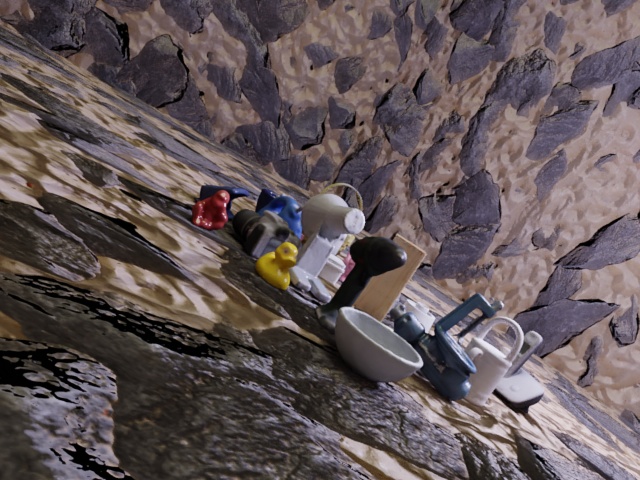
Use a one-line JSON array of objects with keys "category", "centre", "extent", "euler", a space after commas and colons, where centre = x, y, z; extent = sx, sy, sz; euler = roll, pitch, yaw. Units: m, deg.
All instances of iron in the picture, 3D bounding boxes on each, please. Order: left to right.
[{"category": "iron", "centre": [-0.112, -0.061, 1.507], "extent": [0.119, 0.141, 0.257], "euler": [29, 8, -27]}]

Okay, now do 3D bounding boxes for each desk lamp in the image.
[{"category": "desk lamp", "centre": [0.012, 0.005, 1.315], "extent": [0.118, 0.213, 0.202], "euler": [29, 8, -25]}]

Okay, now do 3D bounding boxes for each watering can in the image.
[{"category": "watering can", "centre": [0.369, 0.256, 1.258], "extent": [0.100, 0.194, 0.173], "euler": [35, 7, 18]}]

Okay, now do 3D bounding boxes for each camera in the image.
[{"category": "camera", "centre": [-0.127, -0.020, 1.327], "extent": [0.136, 0.101, 0.144], "euler": [38, 9, 35]}]

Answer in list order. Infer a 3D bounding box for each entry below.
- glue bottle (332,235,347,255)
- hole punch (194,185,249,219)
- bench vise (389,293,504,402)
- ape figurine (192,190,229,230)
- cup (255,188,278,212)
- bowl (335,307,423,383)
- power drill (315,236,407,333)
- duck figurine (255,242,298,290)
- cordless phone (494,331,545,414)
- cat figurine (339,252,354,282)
[{"category": "glue bottle", "centre": [0.048, 0.001, 1.656], "extent": [0.037, 0.173, 0.078], "euler": [31, 7, -12]}, {"category": "hole punch", "centre": [-0.250, -0.113, 1.458], "extent": [0.101, 0.091, 0.109], "euler": [34, 7, 10]}, {"category": "bench vise", "centre": [0.245, 0.180, 1.124], "extent": [0.207, 0.219, 0.121], "euler": [32, 7, -8]}, {"category": "ape figurine", "centre": [-0.230, -0.068, 1.240], "extent": [0.078, 0.092, 0.076], "euler": [32, 7, -5]}, {"category": "cup", "centre": [-0.149, -0.088, 1.714], "extent": [0.092, 0.095, 0.117], "euler": [26, 10, -45]}, {"category": "bowl", "centre": [0.085, 0.188, 0.963], "extent": [0.167, 0.074, 0.167], "euler": [32, 7, -4]}, {"category": "power drill", "centre": [0.079, 0.082, 1.111], "extent": [0.076, 0.208, 0.229], "euler": [31, 7, -13]}, {"category": "duck figurine", "centre": [-0.081, 0.043, 1.171], "extent": [0.078, 0.086, 0.104], "euler": [29, 8, -30]}, {"category": "cordless phone", "centre": [0.520, 0.329, 1.457], "extent": [0.094, 0.185, 0.147], "euler": [28, 8, -32]}, {"category": "cat figurine", "centre": [0.100, 0.070, 1.641], "extent": [0.067, 0.117, 0.127], "euler": [29, 8, -28]}]
